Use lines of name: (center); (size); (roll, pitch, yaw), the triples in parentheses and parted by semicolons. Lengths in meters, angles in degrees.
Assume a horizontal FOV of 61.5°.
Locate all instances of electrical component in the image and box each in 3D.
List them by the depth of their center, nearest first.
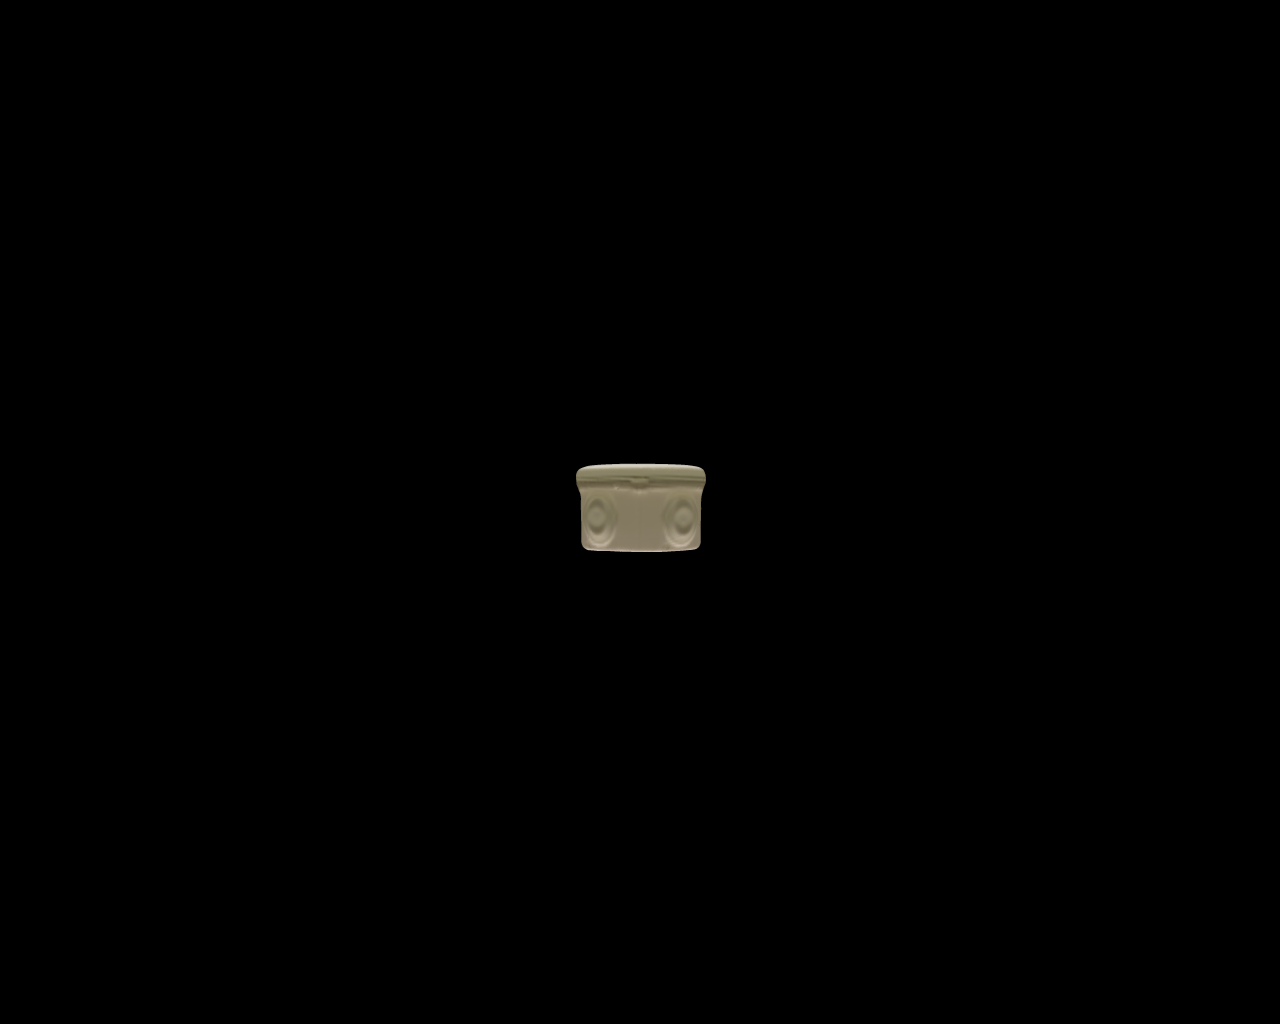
electrical component: (0.001, -0.003, 0.650); (0.080, 0.051, 0.080); (0, 0, 0)
